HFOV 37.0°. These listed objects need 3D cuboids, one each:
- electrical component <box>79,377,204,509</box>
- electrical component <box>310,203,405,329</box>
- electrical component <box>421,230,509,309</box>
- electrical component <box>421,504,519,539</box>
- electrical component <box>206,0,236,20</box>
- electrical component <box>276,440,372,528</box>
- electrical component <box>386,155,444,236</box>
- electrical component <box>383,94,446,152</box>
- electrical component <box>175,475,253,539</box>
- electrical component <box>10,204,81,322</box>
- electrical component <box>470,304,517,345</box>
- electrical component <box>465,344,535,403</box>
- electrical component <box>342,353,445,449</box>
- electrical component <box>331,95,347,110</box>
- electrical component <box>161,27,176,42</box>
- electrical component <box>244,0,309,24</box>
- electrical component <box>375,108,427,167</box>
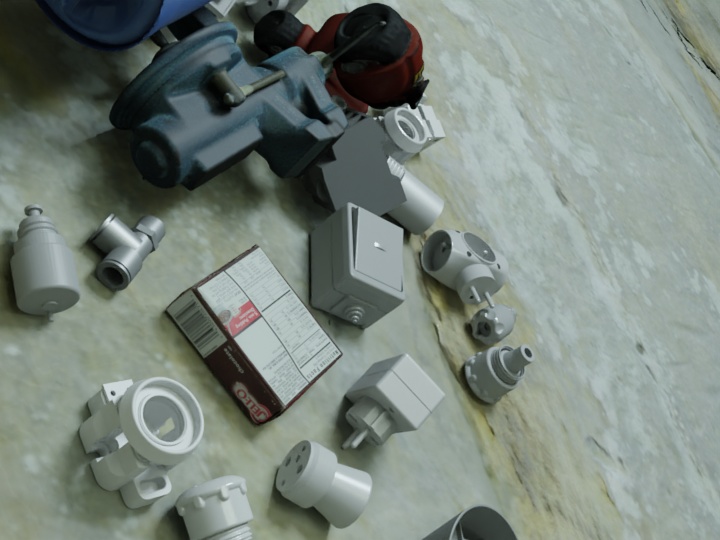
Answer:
[{"bbox_3d":[-0.136,0.102,0.679,0.058,0.057,0.078,-6,65,-49],"label":"electrical component"},{"bbox_3d":[0.000,0.000,0.902,0.062,0.061,0.096,25,45,-32],"label":"electrical component"},{"bbox_3d":[0.106,0.005,1.016,0.077,0.044,0.079,20,33,-36],"label":"electrical component"},{"bbox_3d":[0.083,0.232,0.800,0.099,0.064,0.099,27,44,-30],"label":"electrical component"},{"bbox_3d":[-0.131,-0.296,1.001,0.079,0.063,0.121,40,39,-17],"label":"electrical component"},{"bbox_3d":[-0.026,0.152,0.766,0.055,0.045,0.045,35,40,-21],"label":"electrical component"},{"bbox_3d":[0.035,-0.073,1.014,0.081,0.043,0.043,37,39,-19],"label":"electrical component"},{"bbox_3d":[0.052,-0.152,1.095,0.066,0.048,0.055,-10,76,-50],"label":"electrical component"},{"bbox_3d":[-0.089,0.166,0.690,0.048,0.048,0.062,-7,74,-49],"label":"electrical component"},{"bbox_3d":[-0.208,-0.007,0.704,0.040,0.040,0.078,8,55,-43],"label":"electrical component"},{"bbox_3d":[0.132,0.048,1.026,0.061,0.035,0.035,-23,78,-54],"label":"electrical component"},{"bbox_3d":[0.129,0.088,0.967,0.048,0.062,0.048,27,44,-30],"label":"electrical component"},{"bbox_3d":[0.015,0.110,0.833,0.047,0.066,0.076,47,66,-7],"label":"electrical component"},{"bbox_3d":[-0.037,-0.133,0.969,0.043,0.062,0.043,28,43,-30],"label":"electrical component"},{"bbox_3d":[-0.178,-0.247,0.918,0.089,0.056,0.050,34,41,-23],"label":"electrical component"},{"bbox_3d":[-0.079,-0.262,1.016,0.043,0.077,0.079,55,37,3],"label":"electrical component"},{"bbox_3d":[0.031,-0.125,1.041,0.048,0.055,0.066,-3,64,-48],"label":"electrical component"}]
